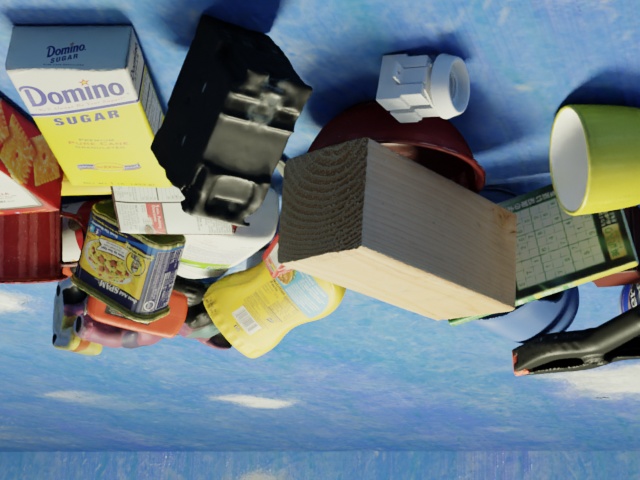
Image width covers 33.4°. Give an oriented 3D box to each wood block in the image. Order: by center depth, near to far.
[{"bbox_3d":[0.069,-0.003,0.884,0.090,0.091,0.205,-12,157,41],"label":"wood block"}]

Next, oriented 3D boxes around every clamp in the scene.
[{"bbox_3d":[0.303,0.114,1.134,0.164,0.036,0.210,18,152,-39],"label":"clamp"}]

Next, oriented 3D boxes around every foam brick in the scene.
[{"bbox_3d":[0.296,0.004,1.072,0.051,0.078,0.053,-8,159,27],"label":"foam brick"}]

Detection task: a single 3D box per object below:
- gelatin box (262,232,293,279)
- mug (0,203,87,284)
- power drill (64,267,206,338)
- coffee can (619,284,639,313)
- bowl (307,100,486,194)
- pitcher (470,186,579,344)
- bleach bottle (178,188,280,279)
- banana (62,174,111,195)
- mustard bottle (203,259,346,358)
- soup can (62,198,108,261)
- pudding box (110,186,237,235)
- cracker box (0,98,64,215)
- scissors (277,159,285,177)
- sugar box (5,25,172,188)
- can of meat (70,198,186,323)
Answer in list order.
[{"bbox_3d":[-0.007,0.001,1.073,0.089,0.030,0.073,-22,168,-23],"label":"gelatin box"},{"bbox_3d":[-0.288,-0.001,1.068,0.117,0.081,0.093,1,-176,-1],"label":"mug"},{"bbox_3d":[-0.205,0.057,1.218,0.184,0.057,0.188,15,-174,-20],"label":"power drill"},{"bbox_3d":[0.401,0.058,1.181,0.103,0.103,0.140,3,162,0],"label":"coffee can"},{"bbox_3d":[0.059,-0.075,0.902,0.162,0.055,0.162,2,162,1],"label":"bowl"},{"bbox_3d":[0.192,0.035,1.131,0.145,0.149,0.242,-20,158,17],"label":"pitcher"},{"bbox_3d":[-0.125,-0.003,1.139,0.102,0.068,0.251,13,162,-17],"label":"bleach bottle"},{"bbox_3d":[-0.238,-0.062,1.025,0.198,0.037,0.069,-1,-174,17],"label":"banana"},{"bbox_3d":[-0.029,0.049,1.170,0.192,0.058,0.096,-32,103,23],"label":"mustard bottle"},{"bbox_3d":[-0.237,-0.009,1.125,0.102,0.068,0.068,-6,160,25],"label":"soup can"},{"bbox_3d":[-0.133,-0.050,0.967,0.113,0.039,0.090,0,124,5],"label":"pudding box"},{"bbox_3d":[-0.341,-0.085,0.908,0.164,0.072,0.213,-4,160,15],"label":"cracker box"},{"bbox_3d":[-0.027,-0.038,1.088,0.096,0.016,0.201,-8,159,30],"label":"scissors"},{"bbox_3d":[-0.175,-0.100,0.845,0.093,0.048,0.176,1,156,6],"label":"sugar box"},{"bbox_3d":[-0.185,0.018,1.035,0.102,0.084,0.057,28,-156,21],"label":"can of meat"}]
